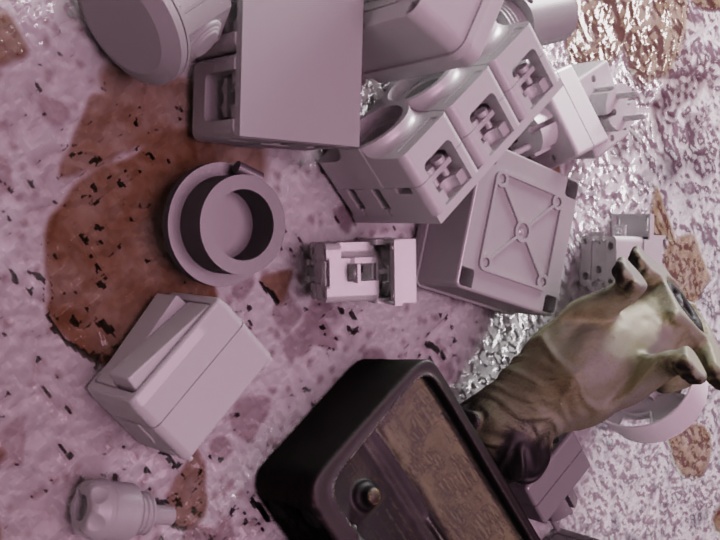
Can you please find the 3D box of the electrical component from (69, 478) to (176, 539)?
[{"bbox_3d":[-0.136,0.141,0.629,0.061,0.035,0.035,17,82,-40],"label":"electrical component"}]

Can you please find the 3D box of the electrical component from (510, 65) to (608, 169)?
[{"bbox_3d":[0.135,-0.107,0.811,0.077,0.047,0.065,-28,91,-34],"label":"electrical component"}]

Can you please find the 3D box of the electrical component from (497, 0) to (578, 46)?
[{"bbox_3d":[0.121,-0.187,0.809,0.081,0.043,0.043,-21,105,-36],"label":"electrical component"}]

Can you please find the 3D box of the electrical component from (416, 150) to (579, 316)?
[{"bbox_3d":[0.100,-0.029,0.792,0.109,0.056,0.108,17,82,-38],"label":"electrical component"}]

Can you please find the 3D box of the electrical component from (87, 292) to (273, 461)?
[{"bbox_3d":[-0.104,0.053,0.632,0.096,0.062,0.061,-51,121,-24],"label":"electrical component"}]

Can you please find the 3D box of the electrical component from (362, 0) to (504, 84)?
[{"bbox_3d":[0.035,-0.171,0.698,0.057,0.113,0.078,33,73,-32],"label":"electrical component"}]

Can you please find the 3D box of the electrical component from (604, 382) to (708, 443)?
[{"bbox_3d":[0.231,0.089,0.879,0.064,0.099,0.099,43,67,-38],"label":"electrical component"}]

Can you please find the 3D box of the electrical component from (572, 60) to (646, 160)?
[{"bbox_3d":[0.191,-0.127,0.845,0.047,0.077,0.065,-35,113,-32],"label":"electrical component"}]

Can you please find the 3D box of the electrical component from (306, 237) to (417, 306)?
[{"bbox_3d":[0.000,0.000,0.708,0.064,0.081,0.042,-1,93,-17],"label":"electrical component"}]

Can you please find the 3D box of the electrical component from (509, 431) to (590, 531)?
[{"bbox_3d":[0.147,0.171,0.846,0.066,0.047,0.076,-43,117,-28],"label":"electrical component"}]

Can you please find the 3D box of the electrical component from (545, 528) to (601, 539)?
[{"bbox_3d":[0.167,0.249,0.857,0.096,0.062,0.061,-36,113,-31],"label":"electrical component"}]

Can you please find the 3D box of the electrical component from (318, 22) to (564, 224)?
[{"bbox_3d":[0.054,-0.103,0.730,0.150,0.089,0.061,-48,119,-26],"label":"electrical component"}]

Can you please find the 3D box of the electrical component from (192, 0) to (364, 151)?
[{"bbox_3d":[-0.051,-0.152,0.663,0.089,0.062,0.150,0,92,-38],"label":"electrical component"}]

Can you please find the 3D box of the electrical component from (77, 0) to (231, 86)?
[{"bbox_3d":[-0.116,-0.149,0.602,0.051,0.080,0.080,-45,118,-34],"label":"electrical component"}]

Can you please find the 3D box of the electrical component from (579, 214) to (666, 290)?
[{"bbox_3d":[0.218,-0.007,0.896,0.064,0.042,0.081,1,91,-37],"label":"electrical component"}]
